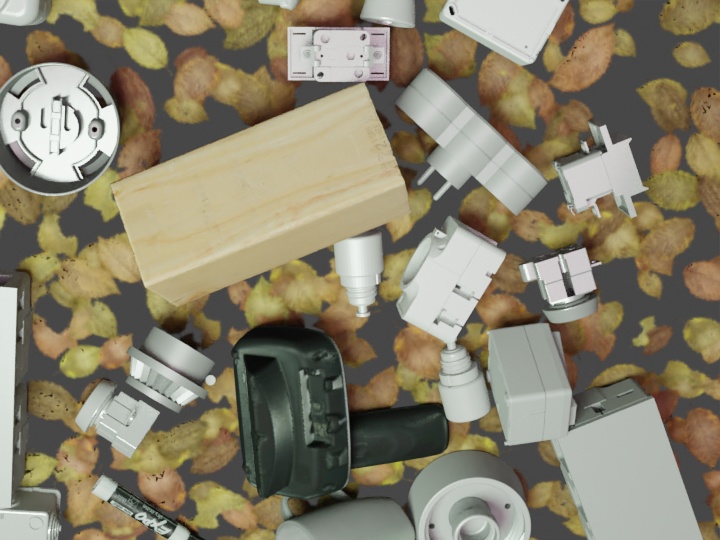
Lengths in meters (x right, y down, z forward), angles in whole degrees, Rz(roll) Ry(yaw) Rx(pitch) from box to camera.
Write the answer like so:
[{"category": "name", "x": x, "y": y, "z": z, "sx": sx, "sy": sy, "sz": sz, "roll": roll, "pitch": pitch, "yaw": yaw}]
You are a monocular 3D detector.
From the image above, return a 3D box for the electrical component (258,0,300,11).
[{"category": "electrical component", "x": -0.075, "y": -0.228, "z": 0.832, "sx": 0.062, "sy": 0.048, "sz": 0.048, "roll": 6, "pitch": 103, "yaw": 1}]

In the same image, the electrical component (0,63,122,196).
[{"category": "electrical component", "x": -0.235, "y": -0.112, "z": 0.837, "sx": 0.099, "sy": 0.064, "sz": 0.099, "roll": -1, "pitch": 104, "yaw": -4}]

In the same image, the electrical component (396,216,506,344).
[{"category": "electrical component", "x": 0.071, "y": 0.006, "z": 0.896, "sx": 0.056, "sy": 0.050, "sz": 0.089, "roll": 29, "pitch": 100, "yaw": -11}]

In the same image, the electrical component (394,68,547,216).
[{"category": "electrical component", "x": 0.079, "y": -0.090, "z": 0.872, "sx": 0.138, "sy": 0.052, "sz": 0.073, "roll": 41, "pitch": 97, "yaw": -12}]

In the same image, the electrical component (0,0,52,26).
[{"category": "electrical component", "x": -0.286, "y": -0.216, "z": 0.810, "sx": 0.095, "sy": 0.059, "sz": 0.053, "roll": 8, "pitch": 103, "yaw": -6}]

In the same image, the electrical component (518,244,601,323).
[{"category": "electrical component", "x": 0.173, "y": 0.012, "z": 0.909, "sx": 0.066, "sy": 0.048, "sz": 0.055, "roll": -17, "pitch": 97, "yaw": 0}]

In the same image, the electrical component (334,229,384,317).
[{"category": "electrical component", "x": 0.000, "y": 0.000, "z": 0.894, "sx": 0.040, "sy": 0.040, "sz": 0.078, "roll": -5, "pitch": 104, "yaw": -3}]

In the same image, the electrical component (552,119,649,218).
[{"category": "electrical component", "x": 0.197, "y": -0.079, "z": 0.889, "sx": 0.064, "sy": 0.042, "sz": 0.081, "roll": -22, "pitch": 104, "yaw": 3}]

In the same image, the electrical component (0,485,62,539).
[{"category": "electrical component", "x": -0.308, "y": 0.235, "z": 0.924, "sx": 0.100, "sy": 0.048, "sz": 0.099, "roll": 5, "pitch": 101, "yaw": -7}]

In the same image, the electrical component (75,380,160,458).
[{"category": "electrical component", "x": -0.204, "y": 0.124, "z": 0.903, "sx": 0.055, "sy": 0.066, "sz": 0.048, "roll": 33, "pitch": 64, "yaw": -4}]

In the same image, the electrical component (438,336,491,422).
[{"category": "electrical component", "x": 0.086, "y": 0.094, "z": 0.924, "sx": 0.040, "sy": 0.040, "sz": 0.078, "roll": -15, "pitch": 104, "yaw": 0}]

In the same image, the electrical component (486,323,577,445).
[{"category": "electrical component", "x": 0.143, "y": 0.089, "z": 0.904, "sx": 0.061, "sy": 0.096, "sz": 0.061, "roll": -8, "pitch": 133, "yaw": -2}]

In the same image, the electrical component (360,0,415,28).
[{"category": "electrical component", "x": 0.027, "y": -0.226, "z": 0.842, "sx": 0.044, "sy": 0.044, "sz": 0.065, "roll": 8, "pitch": 98, "yaw": -6}]

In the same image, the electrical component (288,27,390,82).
[{"category": "electrical component", "x": -0.016, "y": -0.168, "z": 0.840, "sx": 0.081, "sy": 0.064, "sz": 0.042, "roll": -1, "pitch": 103, "yaw": -4}]

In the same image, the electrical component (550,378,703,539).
[{"category": "electrical component", "x": 0.230, "y": 0.182, "z": 0.945, "sx": 0.089, "sy": 0.061, "sz": 0.150, "roll": -22, "pitch": 104, "yaw": 1}]

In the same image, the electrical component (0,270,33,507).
[{"category": "electrical component", "x": -0.330, "y": 0.093, "z": 0.882, "sx": 0.105, "sy": 0.060, "sz": 0.186, "roll": 5, "pitch": 103, "yaw": -5}]

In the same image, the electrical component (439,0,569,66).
[{"category": "electrical component", "x": 0.106, "y": -0.209, "z": 0.844, "sx": 0.096, "sy": 0.061, "sz": 0.061, "roll": 29, "pitch": 98, "yaw": -4}]

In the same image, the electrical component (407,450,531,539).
[{"category": "electrical component", "x": 0.098, "y": 0.220, "z": 0.945, "sx": 0.108, "sy": 0.060, "sz": 0.108, "roll": -1, "pitch": 104, "yaw": -4}]
